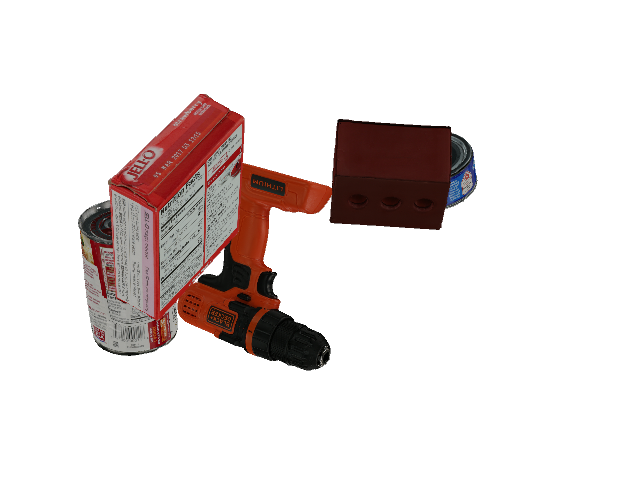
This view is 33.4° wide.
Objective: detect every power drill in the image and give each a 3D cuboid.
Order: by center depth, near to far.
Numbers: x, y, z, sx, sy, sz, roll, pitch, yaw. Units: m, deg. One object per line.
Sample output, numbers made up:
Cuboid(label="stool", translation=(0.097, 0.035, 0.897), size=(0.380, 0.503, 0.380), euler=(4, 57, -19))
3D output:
Cuboid(label="power drill", translation=(-0.050, 0.025, 1.090), size=(0.185, 0.188, 0.057), euler=(19, 3, 28))

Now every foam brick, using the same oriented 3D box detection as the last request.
Cuboid(label="foam brick", translation=(0.047, -0.044, 0.718), size=(0.078, 0.051, 0.053), euler=(3, -38, -1))

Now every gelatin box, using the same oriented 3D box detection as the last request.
Cuboid(label="gelatin box", translation=(-0.070, -0.016, 0.519), size=(0.030, 0.089, 0.073), euler=(27, 52, 15))

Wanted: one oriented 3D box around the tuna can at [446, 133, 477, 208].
Cuboid(label="tuna can", translation=(0.099, -0.065, 0.978), size=(0.086, 0.034, 0.086), euler=(-9, 37, 6))

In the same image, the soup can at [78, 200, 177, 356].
Cuboid(label="soup can", translation=(-0.144, 0.028, 0.811), size=(0.068, 0.102, 0.068), euler=(0, 29, 0))
